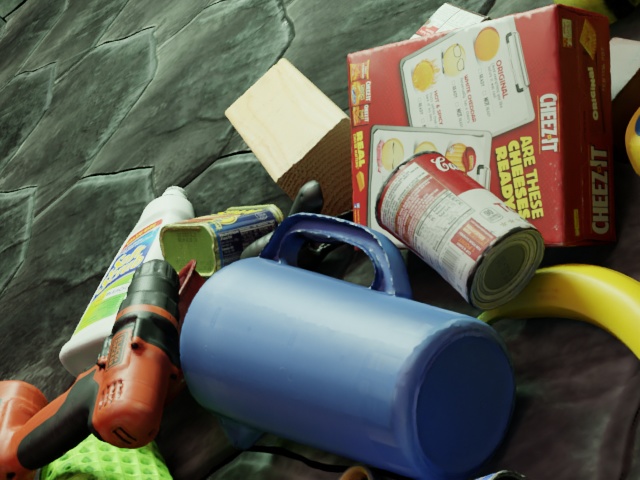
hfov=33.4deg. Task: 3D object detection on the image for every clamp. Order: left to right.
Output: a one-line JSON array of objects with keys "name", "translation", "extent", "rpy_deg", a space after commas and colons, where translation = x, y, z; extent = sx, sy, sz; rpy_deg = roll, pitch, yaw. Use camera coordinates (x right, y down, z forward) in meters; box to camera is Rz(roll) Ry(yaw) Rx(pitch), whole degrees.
[{"name": "clamp", "translation": [-0.006, 0.001, 0.947], "extent": [0.172, 0.120, 0.039], "rpy_deg": [-40, 53, 44]}]

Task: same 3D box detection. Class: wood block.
[{"name": "wood block", "translation": [-0.012, -0.094, 1.049], "extent": [0.090, 0.090, 0.206], "rpy_deg": [-43, 29, 4]}]

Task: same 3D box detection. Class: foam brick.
[{"name": "foam brick", "translation": [0.226, -0.105, 0.800], "extent": [0.078, 0.051, 0.053], "rpy_deg": [-48, 30, -5]}]

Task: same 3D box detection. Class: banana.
[{"name": "banana", "translation": [0.179, 0.052, 0.687], "extent": [0.198, 0.037, 0.069], "rpy_deg": [14, 82, 58]}]

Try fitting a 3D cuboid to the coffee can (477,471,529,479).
[{"name": "coffee can", "translation": [0.058, 0.196, 0.590], "extent": [0.141, 0.102, 0.102], "rpy_deg": [-26, 35, 31]}]

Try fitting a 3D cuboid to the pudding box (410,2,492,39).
[{"name": "pudding box", "translation": [0.115, -0.175, 1.042], "extent": [0.113, 0.039, 0.090], "rpy_deg": [-47, 30, 2]}]

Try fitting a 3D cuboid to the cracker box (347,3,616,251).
[{"name": "cracker box", "translation": [0.116, -0.074, 0.807], "extent": [0.214, 0.071, 0.164], "rpy_deg": [-2, 90, 50]}]

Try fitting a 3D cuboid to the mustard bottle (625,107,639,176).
[{"name": "mustard bottle", "translation": [0.252, -0.065, 0.689], "extent": [0.096, 0.058, 0.191], "rpy_deg": [-23, 20, 7]}]

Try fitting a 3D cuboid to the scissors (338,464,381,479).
[{"name": "scissors", "translation": [-0.003, 0.235, 0.694], "extent": [0.096, 0.016, 0.201], "rpy_deg": [-28, 29, 36]}]

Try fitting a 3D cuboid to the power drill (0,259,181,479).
[{"name": "power drill", "translation": [-0.189, 0.112, 0.847], "extent": [0.188, 0.057, 0.184], "rpy_deg": [-33, 30, 24]}]

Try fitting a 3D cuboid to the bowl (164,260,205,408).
[{"name": "bowl", "translation": [-0.138, 0.098, 0.959], "extent": [0.162, 0.055, 0.162], "rpy_deg": [-53, 10, 13]}]

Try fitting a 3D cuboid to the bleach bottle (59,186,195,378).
[{"name": "bleach bottle", "translation": [-0.192, 0.037, 1.148], "extent": [0.103, 0.068, 0.250], "rpy_deg": [-25, 33, 31]}]

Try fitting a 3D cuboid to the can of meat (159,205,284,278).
[{"name": "can of meat", "translation": [-0.094, 0.003, 1.028], "extent": [0.083, 0.057, 0.102], "rpy_deg": [-15, 9, -38]}]

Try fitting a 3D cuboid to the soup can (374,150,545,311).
[{"name": "soup can", "translation": [0.094, -0.007, 0.727], "extent": [0.068, 0.068, 0.102], "rpy_deg": [-46, 52, 0]}]

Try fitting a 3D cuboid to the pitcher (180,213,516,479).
[{"name": "pitcher", "translation": [0.018, 0.080, 0.755], "extent": [0.144, 0.149, 0.243], "rpy_deg": [-37, 26, -29]}]
